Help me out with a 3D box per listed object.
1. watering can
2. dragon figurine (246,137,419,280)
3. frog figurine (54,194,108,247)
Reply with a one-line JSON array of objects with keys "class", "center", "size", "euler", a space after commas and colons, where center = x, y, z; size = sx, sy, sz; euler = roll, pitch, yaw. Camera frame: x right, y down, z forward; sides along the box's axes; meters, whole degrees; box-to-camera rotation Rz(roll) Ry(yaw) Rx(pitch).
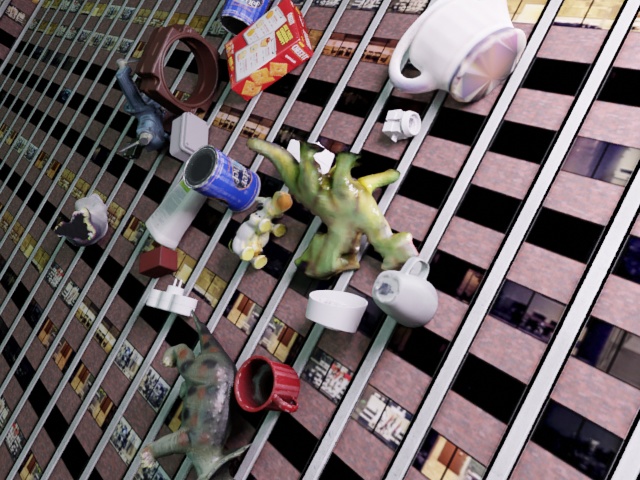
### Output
[{"class": "watering can", "center": [0.278, -0.384, 0.921], "size": [0.345, 0.103, 0.229], "euler": [-43, 52, 12]}, {"class": "dragon figurine", "center": [0.003, -0.048, 0.951], "size": [0.412, 0.122, 0.242], "euler": [16, 93, 32]}, {"class": "frog figurine", "center": [-0.656, -0.057, 1.465], "size": [0.136, 0.122, 0.162], "euler": [-53, 13, 15]}]
